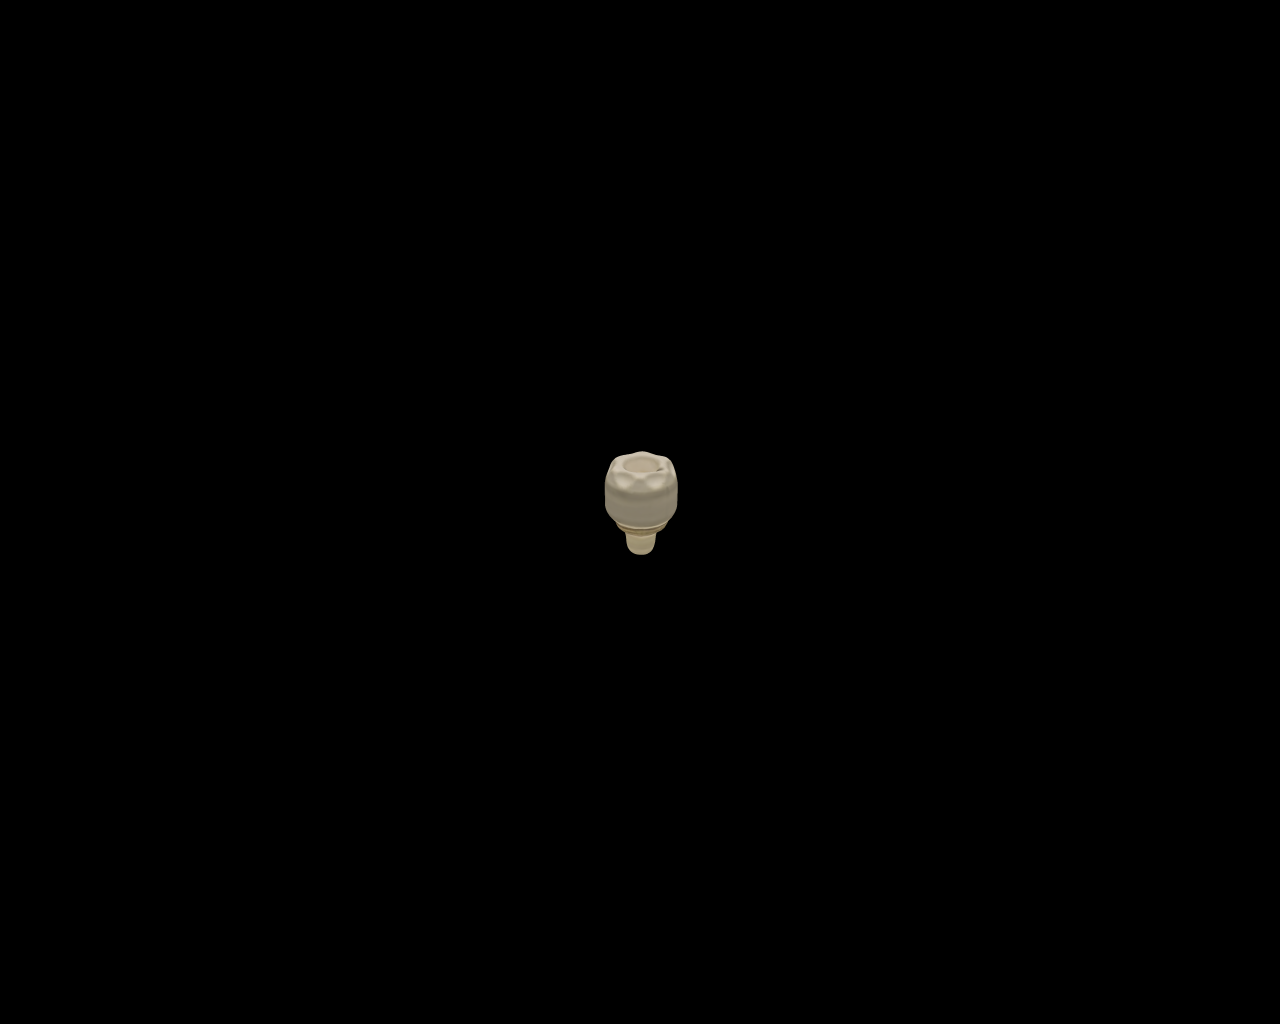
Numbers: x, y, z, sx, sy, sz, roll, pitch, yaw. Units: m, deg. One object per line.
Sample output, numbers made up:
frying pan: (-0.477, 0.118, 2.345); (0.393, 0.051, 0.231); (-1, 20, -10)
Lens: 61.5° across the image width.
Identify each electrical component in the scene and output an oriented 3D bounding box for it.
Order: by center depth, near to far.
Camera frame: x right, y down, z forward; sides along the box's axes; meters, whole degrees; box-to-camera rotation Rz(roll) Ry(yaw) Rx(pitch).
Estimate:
electrical component: (0.001, -0.003, 0.650); (0.043, 0.062, 0.043); (0, 28, 0)
